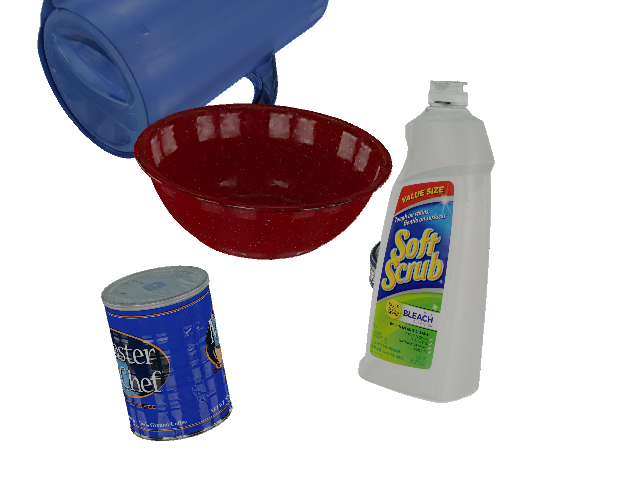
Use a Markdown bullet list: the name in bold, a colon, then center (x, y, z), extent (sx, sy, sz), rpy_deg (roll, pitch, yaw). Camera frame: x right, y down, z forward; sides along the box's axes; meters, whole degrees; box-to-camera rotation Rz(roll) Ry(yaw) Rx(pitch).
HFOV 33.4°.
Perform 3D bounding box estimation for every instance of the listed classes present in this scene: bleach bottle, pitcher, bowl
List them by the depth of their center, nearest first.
- **bowl**: center (-0.037, -0.033, 0.679), extent (0.162, 0.055, 0.162), rpy_deg (4, 28, -2)
- **bleach bottle**: center (0.088, -0.003, 0.862), extent (0.103, 0.251, 0.067), rpy_deg (13, 15, 42)
- **pitcher**: center (-0.101, -0.173, 0.905), extent (0.145, 0.149, 0.242), rpy_deg (28, 51, 32)

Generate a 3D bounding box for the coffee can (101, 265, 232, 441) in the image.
- **coffee can**: center (-0.147, 0.107, 1.030), extent (0.103, 0.140, 0.103), rpy_deg (-8, 17, 2)

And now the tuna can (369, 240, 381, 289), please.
- **tuna can**: center (0.094, 0.028, 1.121), extent (0.086, 0.034, 0.086), rpy_deg (-1, 31, 1)
